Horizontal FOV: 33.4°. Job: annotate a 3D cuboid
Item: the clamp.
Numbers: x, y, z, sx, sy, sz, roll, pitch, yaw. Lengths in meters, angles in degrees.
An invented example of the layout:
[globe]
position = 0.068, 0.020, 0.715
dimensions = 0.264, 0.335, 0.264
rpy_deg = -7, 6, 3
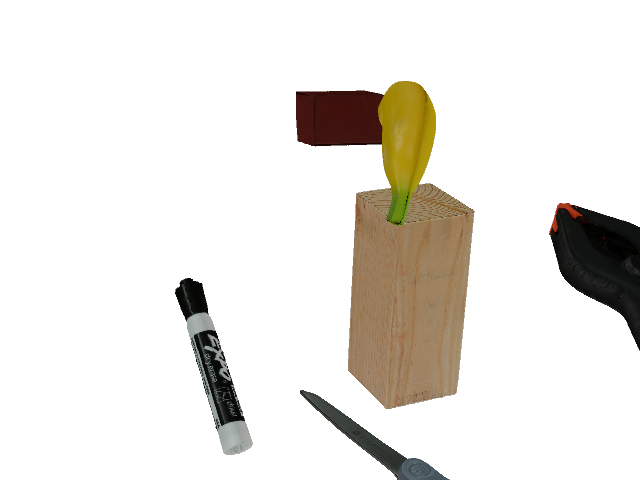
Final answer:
[clamp]
position = 0.230, 0.030, 0.730
dimensions = 0.120, 0.039, 0.172
rpy_deg = -7, 43, -29

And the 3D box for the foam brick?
[foam brick]
position = 0.020, -0.123, 1.077
dimensions = 0.078, 0.051, 0.053
rpy_deg = -3, 13, -20

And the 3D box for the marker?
[marker]
position = -0.070, 0.078, 0.683
dimensions = 0.020, 0.121, 0.020
rpy_deg = -17, -26, -9

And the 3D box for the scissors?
[scissors]
position = 0.071, 0.125, 0.551
dimensions = 0.096, 0.016, 0.202
rpy_deg = -4, 26, -24

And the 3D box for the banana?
[banana]
position = 0.059, -0.084, 0.793
dimensions = 0.037, 0.070, 0.197
rpy_deg = 24, 26, -7

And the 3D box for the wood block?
[wood block]
position = 0.090, 0.056, 1.099
dimensions = 0.090, 0.206, 0.091
rpy_deg = -9, 25, -24
